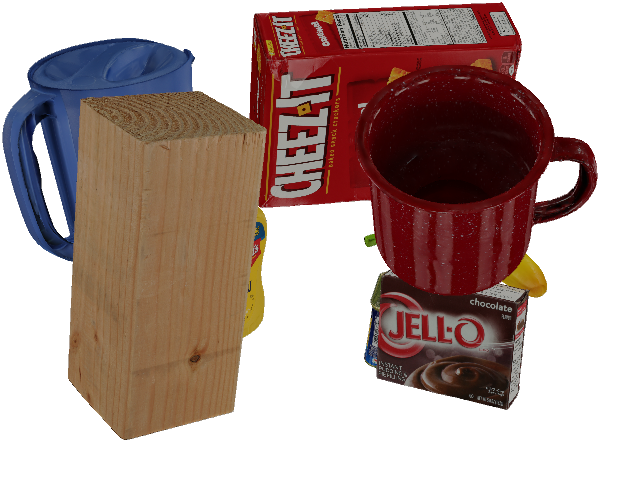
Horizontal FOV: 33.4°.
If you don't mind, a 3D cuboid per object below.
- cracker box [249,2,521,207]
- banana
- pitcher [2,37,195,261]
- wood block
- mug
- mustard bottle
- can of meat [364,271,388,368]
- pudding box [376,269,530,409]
[{"bbox_3d":[0.050,-0.111,0.907,0.213,0.072,0.164,-5,-44,-10],"label":"cracker box"},{"bbox_3d":[0.141,0.014,1.033,0.198,0.037,0.069,15,42,36],"label":"banana"},{"bbox_3d":[-0.171,-0.040,0.913,0.149,0.243,0.145,-5,27,-2],"label":"pitcher"},{"bbox_3d":[-0.105,0.014,0.707,0.090,0.206,0.090,-9,29,-36],"label":"wood block"},{"bbox_3d":[0.078,-0.027,0.531,0.117,0.093,0.081,-6,-37,2],"label":"mug"},{"bbox_3d":[-0.098,0.012,1.106,0.096,0.192,0.058,-20,35,-39],"label":"mustard bottle"},{"bbox_3d":[0.088,0.098,1.283,0.057,0.084,0.102,11,25,7],"label":"can of meat"},{"bbox_3d":[0.101,0.073,0.830,0.114,0.090,0.039,10,22,22],"label":"pudding box"}]
